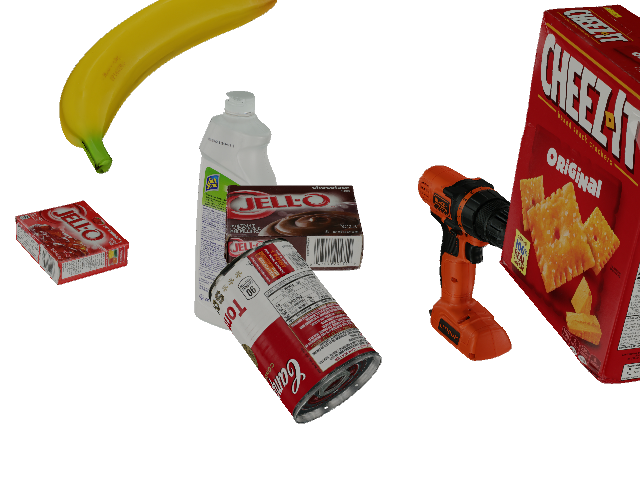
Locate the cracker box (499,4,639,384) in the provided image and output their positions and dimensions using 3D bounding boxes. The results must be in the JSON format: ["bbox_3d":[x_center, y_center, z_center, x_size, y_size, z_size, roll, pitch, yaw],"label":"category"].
[{"bbox_3d":[0.199,-0.033,0.741,0.072,0.214,0.164,-7,33,-16],"label":"cracker box"}]

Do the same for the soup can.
[{"bbox_3d":[-0.018,0.057,0.688,0.068,0.102,0.068,-33,-21,-15],"label":"soup can"}]

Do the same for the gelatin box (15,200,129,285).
[{"bbox_3d":[-0.233,0.000,0.998,0.073,0.030,0.089,-16,40,-36],"label":"gelatin box"}]

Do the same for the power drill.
[{"bbox_3d":[0.164,0.028,1.121,0.057,0.188,0.185,-12,25,-18],"label":"power drill"}]

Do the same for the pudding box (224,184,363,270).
[{"bbox_3d":[-0.024,-0.012,0.898,0.113,0.039,0.090,2,31,-6],"label":"pudding box"}]

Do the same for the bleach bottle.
[{"bbox_3d":[-0.081,-0.030,1.120,0.103,0.251,0.068,15,24,25],"label":"bleach bottle"}]

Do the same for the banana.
[{"bbox_3d":[-0.106,-0.116,0.681,0.069,0.197,0.037,32,-33,8],"label":"banana"}]
